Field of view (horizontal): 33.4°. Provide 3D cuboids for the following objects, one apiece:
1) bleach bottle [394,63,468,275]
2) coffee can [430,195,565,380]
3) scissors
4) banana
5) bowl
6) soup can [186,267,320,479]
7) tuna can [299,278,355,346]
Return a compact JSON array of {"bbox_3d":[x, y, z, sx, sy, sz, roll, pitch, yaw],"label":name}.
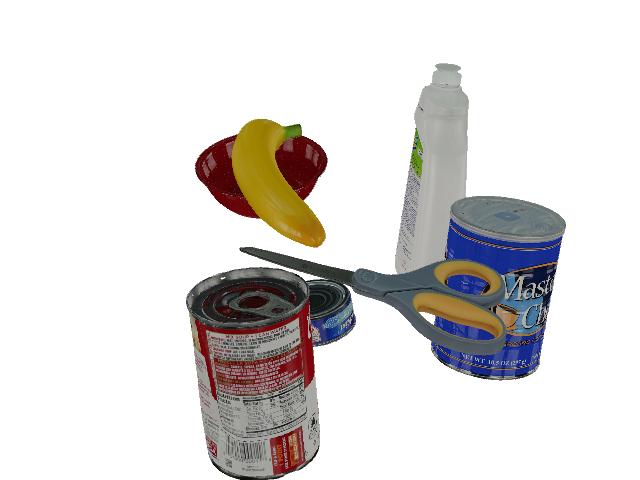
[{"bbox_3d":[0.130,-0.069,1.189,0.068,0.251,0.102,-1,25,-11],"label":"bleach bottle"},{"bbox_3d":[0.160,0.041,0.975,0.103,0.140,0.103,5,21,-2],"label":"coffee can"},{"bbox_3d":[0.049,0.024,0.786,0.202,0.016,0.096,26,43,19],"label":"scissors"},{"bbox_3d":[-0.040,-0.058,0.911,0.069,0.037,0.198,-2,35,-6],"label":"banana"},{"bbox_3d":[-0.072,-0.074,1.312,0.162,0.055,0.162,-2,34,1],"label":"bowl"},{"bbox_3d":[-0.036,0.075,0.603,0.068,0.102,0.068,-4,24,2],"label":"soup can"},{"bbox_3d":[-0.008,0.075,1.114,0.086,0.034,0.086,-9,26,4],"label":"tuna can"}]
